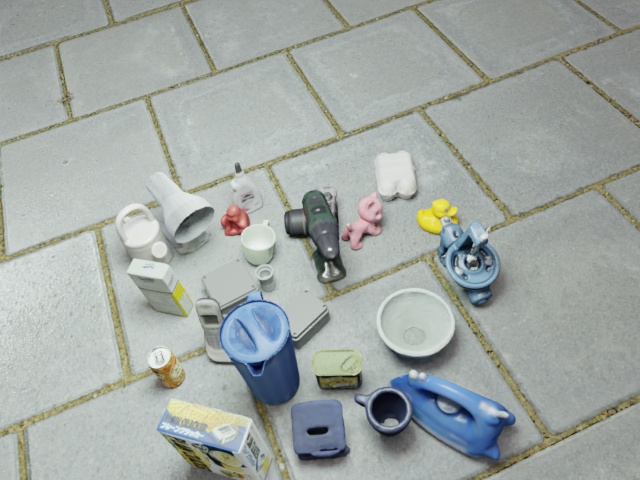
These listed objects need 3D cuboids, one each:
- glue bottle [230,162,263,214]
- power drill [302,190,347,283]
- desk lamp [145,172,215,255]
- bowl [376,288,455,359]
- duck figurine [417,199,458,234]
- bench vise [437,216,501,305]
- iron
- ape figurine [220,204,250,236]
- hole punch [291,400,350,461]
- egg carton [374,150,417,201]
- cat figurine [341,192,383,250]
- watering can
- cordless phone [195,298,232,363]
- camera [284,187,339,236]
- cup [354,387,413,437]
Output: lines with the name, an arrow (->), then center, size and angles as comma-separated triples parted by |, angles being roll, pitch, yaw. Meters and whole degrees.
glue bottle -> -0.200, -0.138, 1.489 | 0.078, 0.173, 0.037 | -28, 54, -14
power drill -> 0.012, 0.005, 1.332 | 0.075, 0.209, 0.229 | -15, 52, -4
desk lamp -> -0.348, -0.059, 1.422 | 0.118, 0.214, 0.202 | -39, 58, -21
bowl -> 0.206, 0.193, 1.248 | 0.167, 0.075, 0.167 | -3, 52, 5
duck figurine -> 0.295, -0.067, 1.429 | 0.104, 0.086, 0.077 | 8, 54, 13
bench vise -> 0.316, 0.018, 1.276 | 0.122, 0.220, 0.206 | -33, 56, -17
iron -> 0.245, 0.311, 1.111 | 0.257, 0.142, 0.119 | 23, 59, 23
ape figurine -> -0.219, -0.056, 1.481 | 0.077, 0.092, 0.076 | 34, 64, 28
hole punch -> 0.000, 0.374, 1.125 | 0.108, 0.091, 0.101 | -7, 52, 2
egg carton -> 0.202, -0.174, 1.532 | 0.107, 0.069, 0.150 | -6, 52, 3
cat figurine -> 0.110, -0.056, 1.423 | 0.128, 0.118, 0.067 | -38, 57, -20
watering can -> -0.432, -0.011, 1.408 | 0.172, 0.194, 0.101 | 16, 56, 19
cordless phone -> -0.188, 0.186, 1.232 | 0.147, 0.185, 0.094 | -5, 52, 4
camera -> -0.022, -0.067, 1.459 | 0.136, 0.101, 0.143 | -4, 52, 4
cup -> 0.124, 0.345, 1.129 | 0.117, 0.095, 0.092 | 16, 56, 18
